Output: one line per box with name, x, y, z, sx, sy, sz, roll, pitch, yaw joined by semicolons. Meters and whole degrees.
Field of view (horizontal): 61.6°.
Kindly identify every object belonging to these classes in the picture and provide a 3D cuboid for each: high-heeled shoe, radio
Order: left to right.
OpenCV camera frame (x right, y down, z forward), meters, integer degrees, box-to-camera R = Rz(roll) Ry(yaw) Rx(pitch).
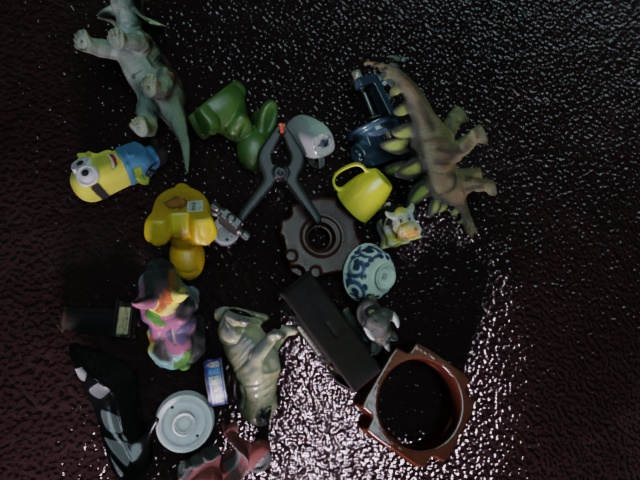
high-heeled shoe;-0.385;0.308;0.964;0.249;0.086;0.145;39;105;16
radio;0.009;0.175;1.027;0.073;0.131;0.229;-35;88;-16

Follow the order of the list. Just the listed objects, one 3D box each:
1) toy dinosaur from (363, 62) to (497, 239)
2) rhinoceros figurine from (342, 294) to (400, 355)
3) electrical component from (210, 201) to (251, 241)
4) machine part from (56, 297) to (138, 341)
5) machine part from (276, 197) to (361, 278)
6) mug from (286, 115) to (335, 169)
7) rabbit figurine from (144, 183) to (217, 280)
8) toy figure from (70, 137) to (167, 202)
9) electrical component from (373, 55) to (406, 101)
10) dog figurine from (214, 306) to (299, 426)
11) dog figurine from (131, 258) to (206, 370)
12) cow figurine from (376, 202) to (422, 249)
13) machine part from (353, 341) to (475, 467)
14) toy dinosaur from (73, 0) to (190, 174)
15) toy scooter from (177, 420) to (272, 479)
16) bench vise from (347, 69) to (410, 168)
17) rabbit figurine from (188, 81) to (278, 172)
toy dinosaur;0.229;-0.173;1.076;0.198;0.105;0.470;-30;122;-2
rhinoceros figurine;0.097;0.168;1.022;0.073;0.190;0.112;-22;66;-12
electrical component;-0.169;-0.035;1.015;0.094;0.063;0.021;40;73;-3
machine part;-0.409;0.146;0.992;0.139;0.039;0.084;2;86;-14
machine part;-0.002;-0.003;1.100;0.179;0.056;0.179;3;77;-13
mug;-0.015;-0.195;1.103;0.081;0.107;0.109;-21;118;-20
rabbit figurine;-0.261;-0.008;1.006;0.122;0.173;0.162;-12;37;-15
toy figure;-0.385;-0.133;1.031;0.180;0.082;0.089;-25;130;-24
electrical component;0.161;-0.368;1.215;0.078;0.045;0.102;44;74;1
dog figurine;-0.144;0.235;1.008;0.173;0.121;0.190;21;93;26
dog figurine;-0.262;0.134;0.933;0.108;0.219;0.191;-9;80;-10
cow figurine;0.158;-0.037;1.083;0.068;0.167;0.098;-14;84;-9
machine part;0.182;0.319;1.059;0.201;0.087;0.201;34;74;-2
toy dinosaur;-0.333;-0.325;1.058;0.131;0.192;0.404;-20;103;26
toy scooter;-0.177;0.387;0.950;0.184;0.075;0.135;-23;126;-19
bench vise;0.141;-0.257;1.152;0.224;0.129;0.240;-23;89;-18
rabbit figurine;-0.162;-0.225;1.099;0.159;0.121;0.170;-44;109;-23
